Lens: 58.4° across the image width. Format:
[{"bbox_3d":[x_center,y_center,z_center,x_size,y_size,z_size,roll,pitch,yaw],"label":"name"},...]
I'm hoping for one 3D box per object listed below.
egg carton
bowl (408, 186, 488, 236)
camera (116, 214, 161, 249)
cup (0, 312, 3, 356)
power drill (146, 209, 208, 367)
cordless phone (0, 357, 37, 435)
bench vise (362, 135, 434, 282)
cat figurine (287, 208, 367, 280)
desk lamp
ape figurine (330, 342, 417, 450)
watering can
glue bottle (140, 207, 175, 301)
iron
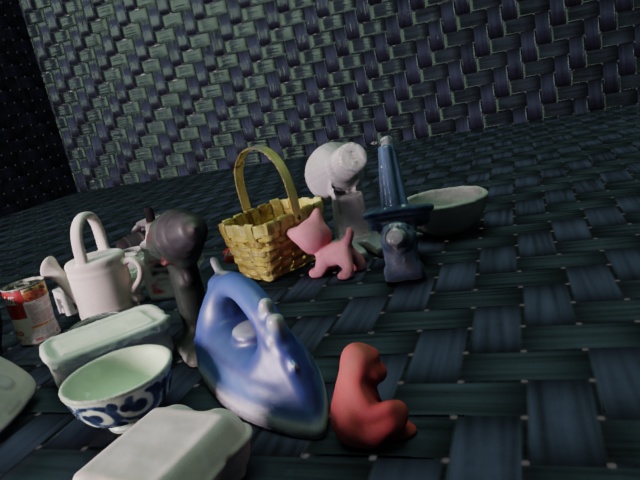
[{"bbox_3d":[-0.129,0.197,0.476,0.107,0.069,0.151,-4,17,26],"label":"egg carton"},{"bbox_3d":[0.244,-0.050,1.112,0.167,0.075,0.167,-11,15,3],"label":"bowl"},{"bbox_3d":[-0.421,0.000,1.371,0.137,0.101,0.142,-23,19,-37],"label":"camera"},{"bbox_3d":[-0.553,0.152,0.910,0.117,0.095,0.092,0,19,38],"label":"cup"},{"bbox_3d":[-0.173,0.055,0.766,0.076,0.208,0.228,-18,16,-25],"label":"power drill"},{"bbox_3d":[-0.422,0.143,0.669,0.094,0.185,0.147,-12,15,-1],"label":"cordless phone"},{"bbox_3d":[0.133,-0.055,0.927,0.121,0.220,0.207,-13,15,-6],"label":"bench vise"},{"bbox_3d":[0.009,0.004,1.000,0.127,0.118,0.067,-1,18,35],"label":"cat figurine"},{"bbox_3d":[0.056,-0.085,1.109,0.118,0.214,0.203,-15,15,-13],"label":"desk lamp"},{"bbox_3d":[0.042,0.138,0.525,0.076,0.092,0.077,-12,15,-2],"label":"ape figurine"},{"bbox_3d":[-0.388,0.049,0.977,0.173,0.194,0.100,-15,15,-12],"label":"watering can"},{"bbox_3d":[-0.291,0.024,1.039,0.078,0.173,0.037,-10,15,6],"label":"glue bottle"},{"bbox_3d":[-0.069,0.104,0.637,0.119,0.141,0.257,-19,16,-25],"label":"iron"}]
